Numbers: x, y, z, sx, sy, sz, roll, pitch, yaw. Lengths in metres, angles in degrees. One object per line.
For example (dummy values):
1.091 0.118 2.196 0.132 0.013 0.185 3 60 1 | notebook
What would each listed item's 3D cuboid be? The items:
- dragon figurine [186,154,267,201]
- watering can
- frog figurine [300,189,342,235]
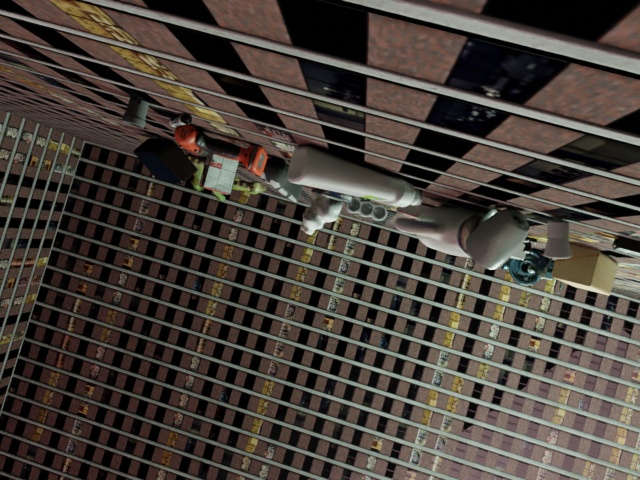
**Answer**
-0.371 -0.247 1.745 0.407 0.124 0.241 27 158 -26 | dragon figurine
0.334 -0.017 1.157 0.347 0.103 0.225 4 -173 -33 | watering can
0.005 -0.090 1.795 0.138 0.159 0.122 16 180 41 | frog figurine
